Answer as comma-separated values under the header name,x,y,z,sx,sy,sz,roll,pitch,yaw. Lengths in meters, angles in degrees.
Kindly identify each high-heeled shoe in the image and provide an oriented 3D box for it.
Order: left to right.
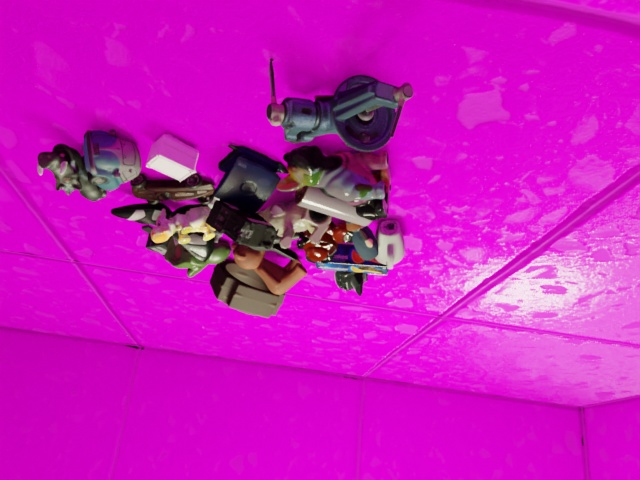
name,x,y,z,sx,sy,sz,roll,pitch,yaw
high-heeled shoe,-0.389,-0.016,1.340,0.249,0.145,0.086,1,-168,-15

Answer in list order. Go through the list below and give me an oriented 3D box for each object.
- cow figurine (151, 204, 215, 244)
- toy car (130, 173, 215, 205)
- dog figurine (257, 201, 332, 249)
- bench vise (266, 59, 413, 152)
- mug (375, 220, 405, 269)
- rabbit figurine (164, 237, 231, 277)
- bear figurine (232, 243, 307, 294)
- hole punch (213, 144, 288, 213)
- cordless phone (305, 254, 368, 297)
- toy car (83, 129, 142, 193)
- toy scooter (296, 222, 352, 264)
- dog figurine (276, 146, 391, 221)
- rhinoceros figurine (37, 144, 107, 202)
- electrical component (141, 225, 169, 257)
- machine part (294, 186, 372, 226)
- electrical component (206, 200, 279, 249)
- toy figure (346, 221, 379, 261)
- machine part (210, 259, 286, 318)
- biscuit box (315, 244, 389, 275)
name,x,y,z,sx,sy,sz,roll,pitch,yaw
cow figurine,-0.326,-0.045,1.265,0.167,0.098,0.068,-8,148,-40
toy car,-0.339,-0.112,1.241,0.202,0.053,0.089,3,153,12
dog figurine,-0.065,-0.056,1.270,0.172,0.121,0.191,-8,-172,-18
bench vise,0.042,-0.203,0.827,0.223,0.128,0.241,12,174,-29
mug,0.167,0.009,1.312,0.081,0.109,0.107,3,143,10
rabbit figurine,-0.330,0.043,1.492,0.170,0.121,0.159,5,146,-48
bear figurine,-0.150,0.058,1.521,0.195,0.132,0.120,47,180,-14
hole punch,-0.152,-0.125,1.120,0.142,0.092,0.116,25,147,-27
cordless phone,0.047,0.089,1.572,0.184,0.089,0.146,14,158,12
toy car,-0.421,-0.158,1.105,0.103,0.109,0.161,-7,167,-10
toy scooter,-0.003,-0.004,1.355,0.135,0.075,0.184,17,149,-25
dog figurine,0.029,-0.118,1.068,0.219,0.108,0.191,6,159,12
rhinoceros figurine,-0.527,-0.144,1.149,0.073,0.112,0.190,4,164,11
electrical component,-0.458,0.003,1.532,0.075,0.048,0.119,-7,154,27
machine part,0.036,-0.087,1.160,0.243,0.079,0.079,17,154,-19
electrical component,-0.172,-0.036,1.145,0.134,0.058,0.114,33,-171,35
toy figure,0.091,-0.025,1.267,0.064,0.058,0.154,-6,119,41
machine part,-0.220,0.145,1.609,0.201,0.087,0.202,20,-170,-27
biscuit box,0.087,0.051,1.469,0.203,0.063,0.059,3,155,7
